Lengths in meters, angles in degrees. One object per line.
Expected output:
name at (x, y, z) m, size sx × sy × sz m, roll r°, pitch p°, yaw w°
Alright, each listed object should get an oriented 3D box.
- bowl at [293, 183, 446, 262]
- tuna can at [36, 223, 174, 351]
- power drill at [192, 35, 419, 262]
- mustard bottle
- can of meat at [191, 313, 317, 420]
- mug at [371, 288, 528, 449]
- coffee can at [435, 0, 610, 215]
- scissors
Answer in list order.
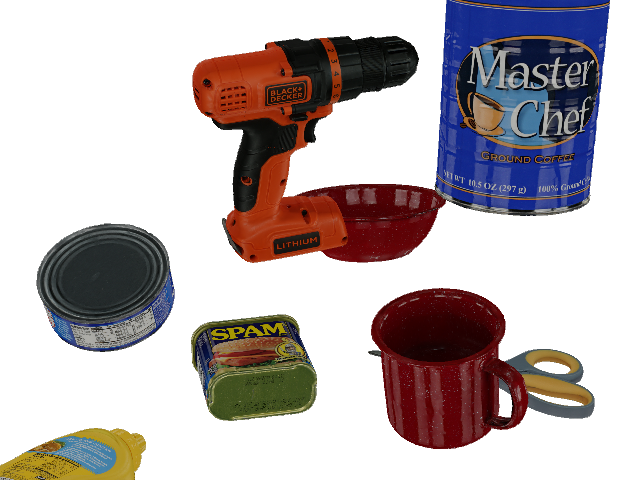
bowl at (0.048, -0.016, 1.085) m, size 0.162 × 0.055 × 0.162 m, roll -3°, pitch 14°, yaw 1°
tuna can at (-0.139, 0.031, 0.697) m, size 0.086 × 0.086 × 0.034 m, roll 0°, pitch -44°, yaw 3°
power drill at (-0.012, -0.078, 0.878) m, size 0.184 × 0.188 × 0.057 m, roll -10°, pitch 38°, yaw -15°
mustard bottle at (-0.206, 0.195, 0.853) m, size 0.096 × 0.058 × 0.191 m, roll 6°, pitch 15°, yaw 29°
can of meat at (-0.059, 0.114, 0.954) m, size 0.102 × 0.057 × 0.084 m, roll -5°, pitch 27°, yaw -13°
mug at (0.095, 0.096, 0.751) m, size 0.117 × 0.081 × 0.093 m, roll 18°, pitch 39°, yaw 36°
coffee can at (0.128, -0.098, 0.684) m, size 0.103 × 0.140 × 0.103 m, roll 1°, pitch 20°, yaw 0°
scissors at (0.153, 0.111, 0.972) m, size 0.202 × 0.016 × 0.096 m, roll 18°, pitch 31°, yaw 19°
